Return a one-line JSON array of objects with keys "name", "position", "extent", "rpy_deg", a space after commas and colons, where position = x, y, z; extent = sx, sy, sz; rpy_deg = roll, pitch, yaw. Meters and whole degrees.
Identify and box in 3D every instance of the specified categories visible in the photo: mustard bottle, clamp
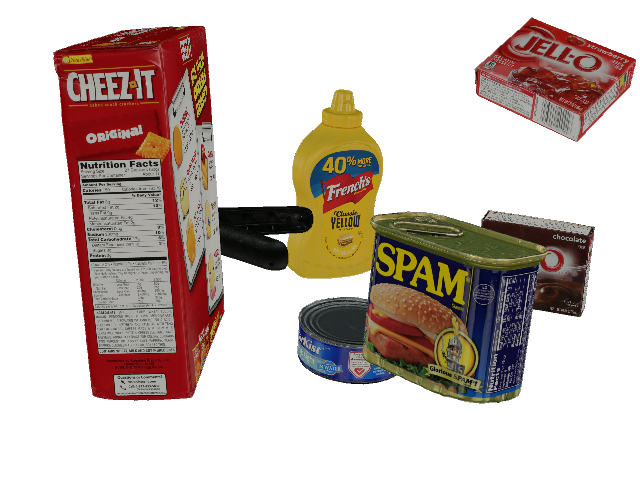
[{"name": "mustard bottle", "position": [0.017, -0.059, 1.097], "extent": [0.096, 0.192, 0.058], "rpy_deg": [-5, 21, -24]}, {"name": "clamp", "position": [-0.111, -0.011, 0.936], "extent": [0.210, 0.036, 0.164], "rpy_deg": [5, 13, 0]}]

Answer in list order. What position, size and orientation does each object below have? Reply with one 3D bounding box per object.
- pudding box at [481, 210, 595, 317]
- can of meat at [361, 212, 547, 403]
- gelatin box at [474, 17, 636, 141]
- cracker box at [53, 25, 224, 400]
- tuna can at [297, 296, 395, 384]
[{"name": "pudding box", "position": [0.218, 0.023, 1.093], "extent": [0.114, 0.090, 0.039], "rpy_deg": [8, 23, 17]}, {"name": "can of meat", "position": [0.071, 0.036, 0.600], "extent": [0.057, 0.084, 0.102], "rpy_deg": [-7, 19, -41]}, {"name": "gelatin box", "position": [0.167, -0.118, 0.765], "extent": [0.089, 0.030, 0.073], "rpy_deg": [31, 58, 28]}, {"name": "cracker box", "position": [-0.111, -0.025, 0.693], "extent": [0.072, 0.214, 0.164], "rpy_deg": [-2, 15, 3]}, {"name": "tuna can", "position": [0.025, 0.075, 0.814], "extent": [0.086, 0.034, 0.086], "rpy_deg": [3, 21, -2]}]
